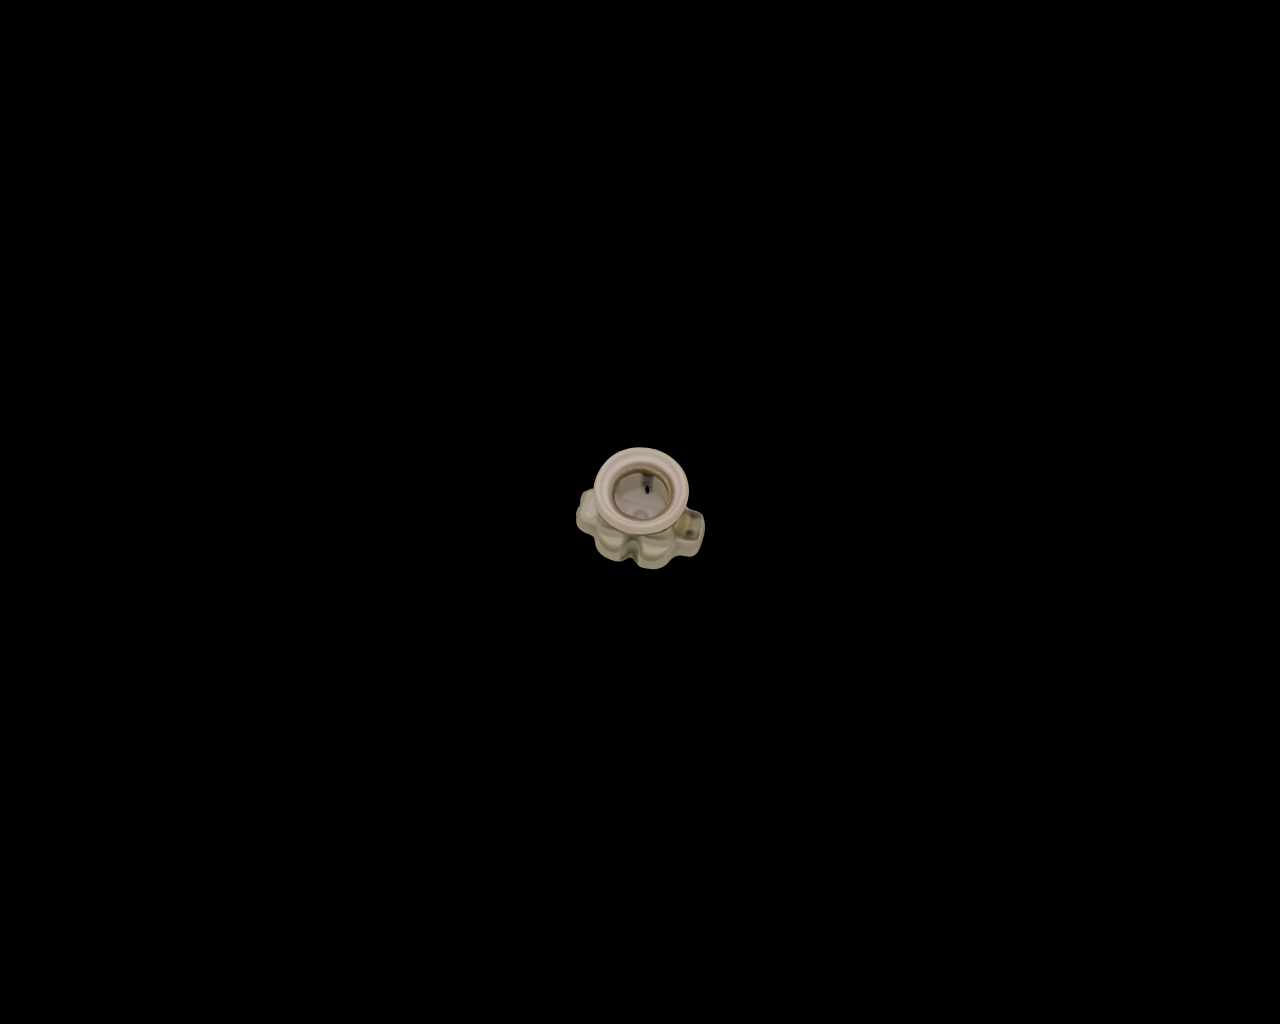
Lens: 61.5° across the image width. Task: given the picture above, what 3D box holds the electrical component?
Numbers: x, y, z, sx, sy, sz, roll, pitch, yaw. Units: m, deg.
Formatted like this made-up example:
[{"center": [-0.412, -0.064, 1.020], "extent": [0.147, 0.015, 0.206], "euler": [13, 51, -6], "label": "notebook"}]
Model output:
[{"center": [0.001, -0.003, 0.650], "extent": [0.078, 0.058, 0.057], "euler": [14, -26, 7], "label": "electrical component"}]
